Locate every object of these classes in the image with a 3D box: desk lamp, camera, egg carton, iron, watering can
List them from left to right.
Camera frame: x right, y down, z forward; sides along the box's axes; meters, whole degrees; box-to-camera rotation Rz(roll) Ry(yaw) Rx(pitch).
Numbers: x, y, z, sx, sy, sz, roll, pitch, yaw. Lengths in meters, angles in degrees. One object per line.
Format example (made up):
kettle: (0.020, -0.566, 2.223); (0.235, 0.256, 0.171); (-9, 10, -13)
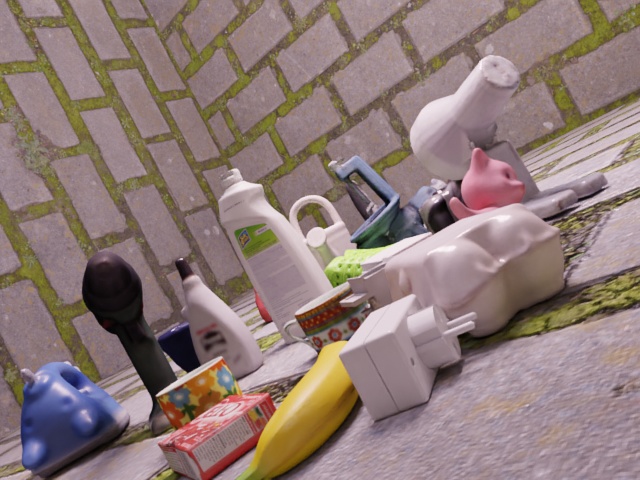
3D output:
iron: (-0.360, 0.234, 0.830); (0.119, 0.141, 0.258); (-28, 1, -11)
watering can: (0.012, 0.003, 1.112); (0.101, 0.194, 0.172); (-28, 1, -14)
egg carton: (0.114, 0.026, 0.446); (0.107, 0.069, 0.150); (-28, 1, -12)
camera: (0.242, -0.065, 0.934); (0.143, 0.101, 0.137); (-28, 1, -4)
desk lamp: (0.236, -0.124, 0.771); (0.118, 0.213, 0.203); (-28, 1, -25)

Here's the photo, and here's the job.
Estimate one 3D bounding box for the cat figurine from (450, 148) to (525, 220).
cat figurine: (0.179, -0.038, 0.615); (0.128, 0.118, 0.067); (-29, 1, -43)

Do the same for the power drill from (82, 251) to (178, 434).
power drill: (-0.217, 0.121, 0.691); (0.076, 0.208, 0.229); (-28, 1, -24)

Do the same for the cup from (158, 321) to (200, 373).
cup: (-0.182, 0.165, 0.850); (0.092, 0.095, 0.117); (-28, 1, -25)

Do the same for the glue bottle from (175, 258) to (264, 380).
glue bottle: (-0.144, 0.102, 0.744); (0.078, 0.173, 0.037); (-28, 1, 18)

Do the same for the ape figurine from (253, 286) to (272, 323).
ape figurine: (-0.110, 0.125, 1.225); (0.077, 0.092, 0.076); (-27, 1, 40)

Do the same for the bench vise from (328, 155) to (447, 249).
bench vise: (0.120, -0.069, 1.039); (0.208, 0.220, 0.121); (-28, 1, -24)

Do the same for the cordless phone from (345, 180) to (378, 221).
cordless phone: (0.118, -0.050, 1.218); (0.094, 0.185, 0.148); (-28, 1, 9)
